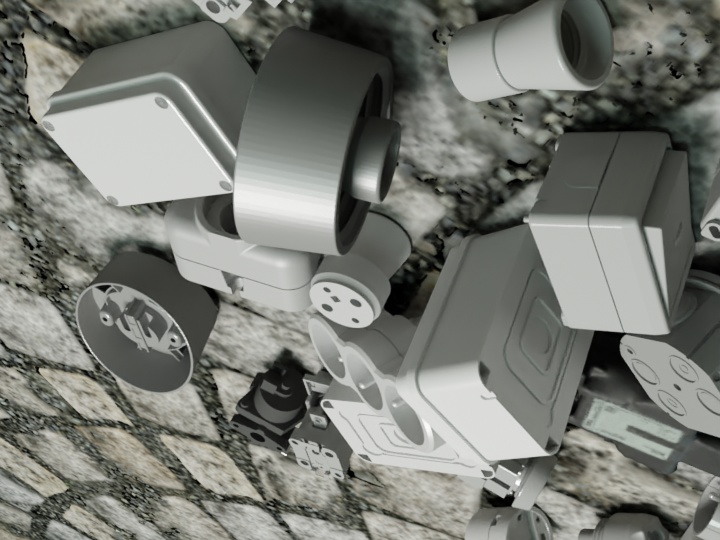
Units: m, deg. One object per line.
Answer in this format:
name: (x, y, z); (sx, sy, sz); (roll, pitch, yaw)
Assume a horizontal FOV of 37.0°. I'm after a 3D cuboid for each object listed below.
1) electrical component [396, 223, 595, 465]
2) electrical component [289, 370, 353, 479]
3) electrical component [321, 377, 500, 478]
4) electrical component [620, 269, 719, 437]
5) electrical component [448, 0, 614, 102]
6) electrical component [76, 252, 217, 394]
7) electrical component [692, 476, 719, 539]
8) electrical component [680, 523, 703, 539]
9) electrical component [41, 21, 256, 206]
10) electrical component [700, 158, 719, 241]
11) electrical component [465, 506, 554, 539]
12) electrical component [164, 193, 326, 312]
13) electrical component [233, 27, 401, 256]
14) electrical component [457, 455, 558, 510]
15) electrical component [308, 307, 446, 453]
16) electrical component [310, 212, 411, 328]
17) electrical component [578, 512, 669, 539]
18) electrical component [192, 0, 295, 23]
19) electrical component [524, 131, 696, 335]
electrical component: (0.076, 0.039, 0.581); (0.057, 0.113, 0.078); (-15, 128, 43)
electrical component: (-0.021, 0.116, 0.800); (0.042, 0.063, 0.081); (13, 145, 23)
electrical component: (0.042, 0.090, 0.726); (0.113, 0.057, 0.078); (1, 138, 34)
electrical component: (0.178, 0.043, 0.551); (0.080, 0.051, 0.080); (44, 164, 16)
electrical component: (0.071, -0.095, 0.469); (0.065, 0.044, 0.044); (-4, 136, 46)
electrical component: (-0.156, 0.036, 0.786); (0.099, 0.064, 0.099); (19, 146, 13)
electrical component: (0.260, 0.167, 0.686); (0.081, 0.043, 0.043); (24, 147, 5)
electrical component: (0.249, 0.240, 0.760); (0.078, 0.057, 0.113); (22, 134, 8)
electrical component: (-0.111, -0.083, 0.598); (0.113, 0.057, 0.078); (-3, 136, 38)
electrical component: (0.200, -0.035, 0.438); (0.096, 0.061, 0.061); (24, 146, 5)
electrical component: (0.116, 0.212, 0.842); (0.055, 0.055, 0.047); (45, 147, -25)
electrical component: (-0.067, -0.021, 0.654); (0.095, 0.053, 0.059); (17, 145, 16)
electrical component: (-0.014, -0.058, 0.522); (0.060, 0.108, 0.108); (14, 145, 10)
electrical component: (0.105, 0.136, 0.755); (0.055, 0.048, 0.066); (29, 147, 12)
electrical component: (0.033, 0.051, 0.665); (0.138, 0.074, 0.052); (35, 146, 50)
electrical component: (0.000, 0.000, 0.634); (0.045, 0.055, 0.045); (19, 146, 13)
electrical component: (0.188, 0.197, 0.779); (0.062, 0.043, 0.043); (-10, 132, 45)
electrical component: (-0.056, -0.146, 0.467); (0.081, 0.063, 0.042); (38, 144, -15)
electrical component: (0.128, -0.013, 0.519); (0.061, 0.061, 0.096); (3, 140, 32)
